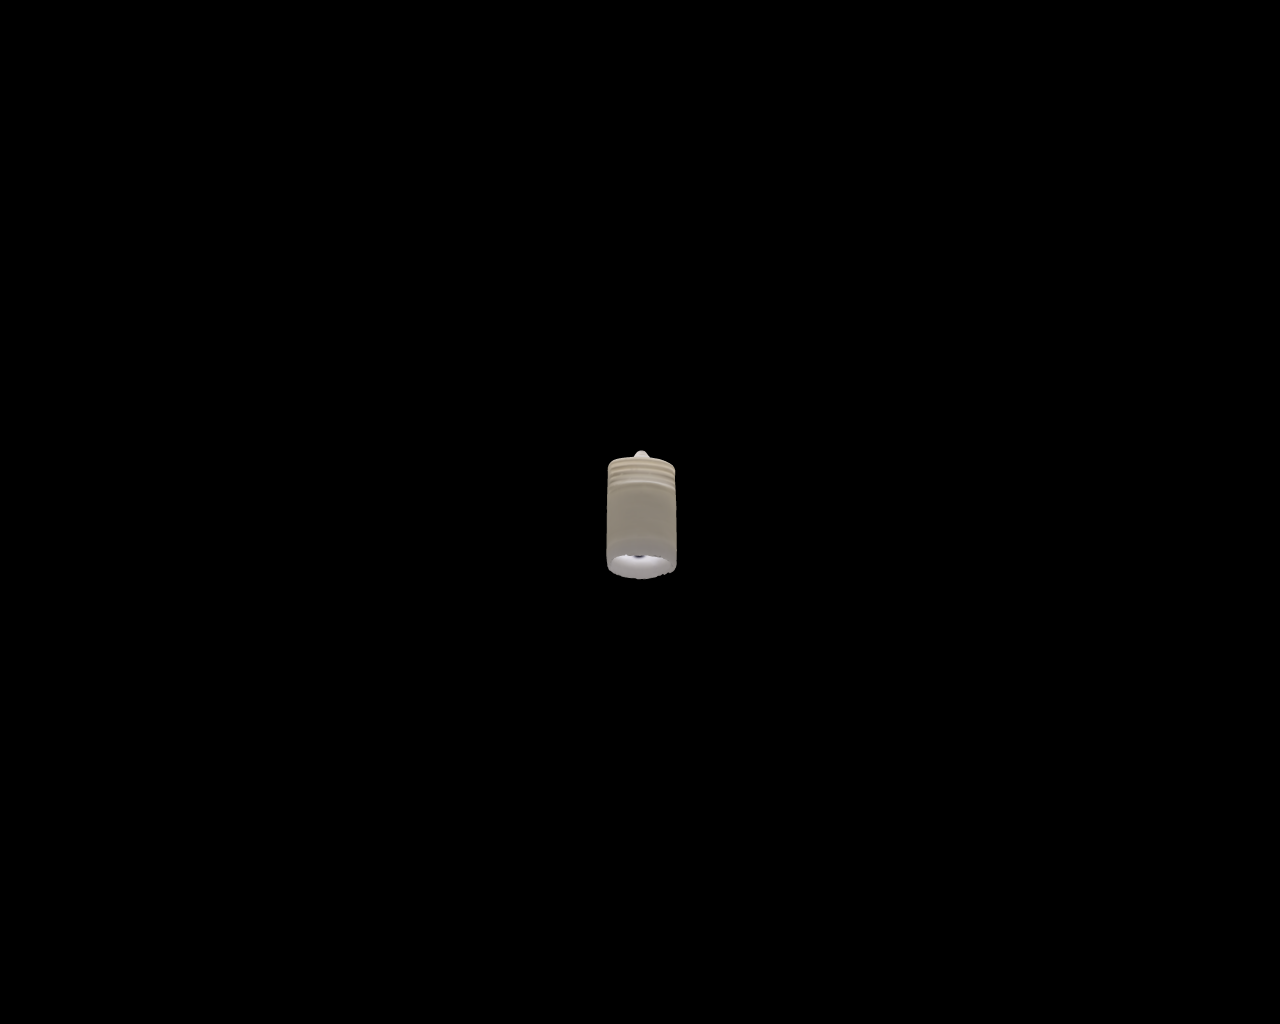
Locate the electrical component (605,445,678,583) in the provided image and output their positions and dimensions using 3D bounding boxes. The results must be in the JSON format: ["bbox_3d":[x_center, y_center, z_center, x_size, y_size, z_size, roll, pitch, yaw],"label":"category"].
[{"bbox_3d":[0.001,-0.003,0.650,0.043,0.081,0.043,0,-24,0],"label":"electrical component"}]
